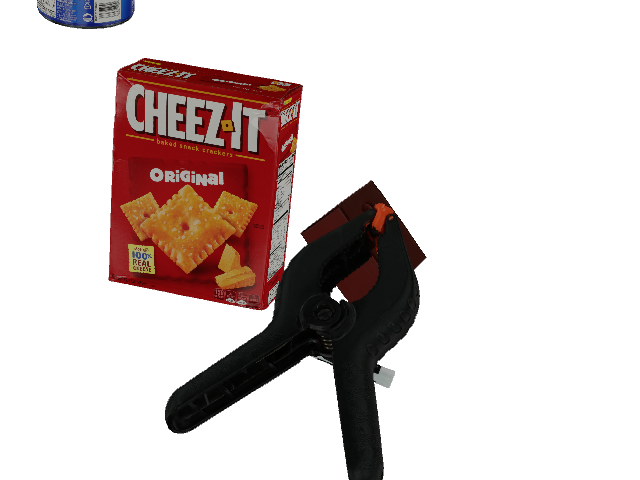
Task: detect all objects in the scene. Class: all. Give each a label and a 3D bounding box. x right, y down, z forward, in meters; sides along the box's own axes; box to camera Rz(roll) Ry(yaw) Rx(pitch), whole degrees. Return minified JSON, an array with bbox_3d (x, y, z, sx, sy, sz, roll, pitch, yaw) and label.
[{"bbox_3d":[0.011,0.056,0.566,0.120,0.171,0.039,27,-26,22],"label":"clamp"},{"bbox_3d":[0.017,0.120,1.093,0.121,0.020,0.020,21,2,5],"label":"marker"},{"bbox_3d":[-0.113,-0.052,1.016,0.164,0.214,0.072,11,22,12],"label":"cracker box"},{"bbox_3d":[-0.205,-0.216,0.934,0.086,0.034,0.086,5,33,-4],"label":"tuna can"},{"bbox_3d":[0.034,0.004,0.839,0.051,0.078,0.052,-34,3,41],"label":"foam brick"}]
